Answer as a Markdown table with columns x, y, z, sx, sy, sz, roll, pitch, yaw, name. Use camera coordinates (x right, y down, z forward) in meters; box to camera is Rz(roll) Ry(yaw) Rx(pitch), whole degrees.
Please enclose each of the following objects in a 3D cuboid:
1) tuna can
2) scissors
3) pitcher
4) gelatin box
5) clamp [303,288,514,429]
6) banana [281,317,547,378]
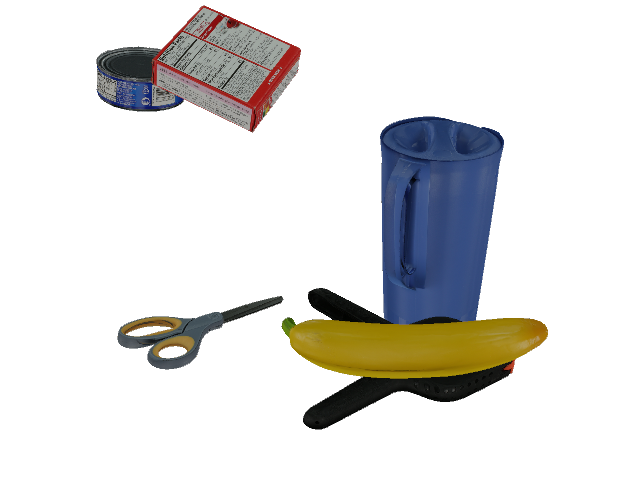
| x | y | z | sx | sy | sz | roll | pitch | yaw | name |
| --- | --- | --- | --- | --- | --- | --- | --- | --- | --- |
| -0.169 | -0.153 | 1.011 | 0.086 | 0.034 | 0.086 | 5 | 29 | -3 | tuna can |
| -0.115 | 0.098 | 1.149 | 0.201 | 0.016 | 0.096 | -7 | 31 | -24 | scissors |
| 0.123 | -0.005 | 1.194 | 0.149 | 0.243 | 0.145 | -6 | 27 | -12 | pitcher |
| -0.070 | -0.129 | 0.797 | 0.089 | 0.073 | 0.030 | 25 | -35 | 10 | gelatin box |
| 0.081 | 0.120 | 1.023 | 0.210 | 0.164 | 0.036 | 6 | -43 | 5 | clamp |
| 0.061 | 0.071 | 0.760 | 0.198 | 0.037 | 0.069 | 2 | 29 | 12 | banana |
